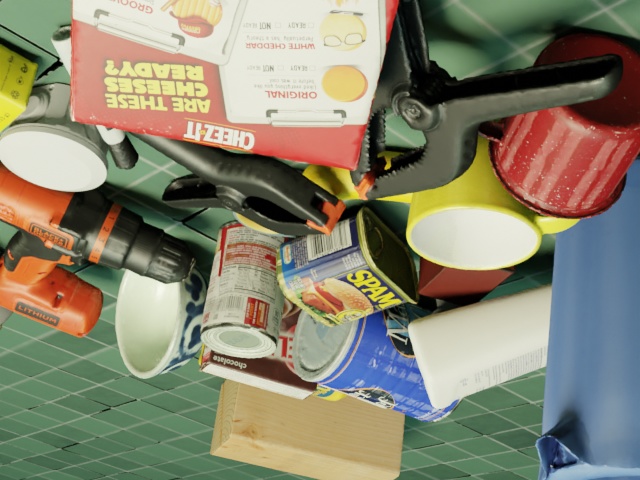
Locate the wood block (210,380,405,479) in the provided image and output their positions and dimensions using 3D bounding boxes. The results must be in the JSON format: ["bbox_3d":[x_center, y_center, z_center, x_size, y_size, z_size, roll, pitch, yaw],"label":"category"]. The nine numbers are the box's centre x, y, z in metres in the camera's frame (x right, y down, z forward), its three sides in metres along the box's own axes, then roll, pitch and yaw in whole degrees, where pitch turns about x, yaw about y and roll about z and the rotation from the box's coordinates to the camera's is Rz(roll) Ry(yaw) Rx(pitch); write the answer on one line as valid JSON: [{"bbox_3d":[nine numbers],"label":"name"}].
[{"bbox_3d":[-0.013,0.223,1.252,0.206,0.091,0.090,16,151,-14],"label":"wood block"}]

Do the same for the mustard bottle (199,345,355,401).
[{"bbox_3d":[-0.023,0.127,1.111,0.191,0.058,0.096,17,150,-17],"label":"mustard bottle"}]

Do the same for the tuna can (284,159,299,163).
[{"bbox_3d":[-0.010,-0.089,0.733,0.086,0.033,0.086,6,152,3],"label":"tuna can"}]

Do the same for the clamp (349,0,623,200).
[{"bbox_3d":[0.073,-0.084,0.636,0.164,0.036,0.210,34,144,10],"label":"clamp"}]

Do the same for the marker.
[{"bbox_3d":[-0.155,-0.095,0.746,0.020,0.020,0.121,-2,137,17],"label":"marker"}]

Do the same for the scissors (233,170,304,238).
[{"bbox_3d":[-0.006,0.001,0.916,0.096,0.016,0.201,-6,148,18],"label":"scissors"}]

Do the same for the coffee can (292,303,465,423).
[{"bbox_3d":[0.059,0.102,0.995,0.140,0.103,0.103,23,149,-26],"label":"coffee can"}]

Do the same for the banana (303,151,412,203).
[{"bbox_3d":[0.070,-0.038,0.805,0.198,0.037,0.069,6,158,3],"label":"banana"}]

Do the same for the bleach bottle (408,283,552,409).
[{"bbox_3d":[0.201,0.066,0.878,0.251,0.068,0.102,-18,159,2],"label":"bleach bottle"}]

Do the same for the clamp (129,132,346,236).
[{"bbox_3d":[-0.067,-0.048,0.791,0.172,0.039,0.120,13,159,26],"label":"clamp"}]

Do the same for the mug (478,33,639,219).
[{"bbox_3d":[0.149,-0.076,0.662,0.117,0.093,0.081,14,147,-1],"label":"mug"}]

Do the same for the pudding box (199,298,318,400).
[{"bbox_3d":[-0.052,0.096,1.028,0.113,0.090,0.039,16,152,-14],"label":"pudding box"}]

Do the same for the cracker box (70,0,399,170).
[{"bbox_3d":[-0.039,-0.147,0.541,0.164,0.072,0.214,10,135,-3],"label":"cracker box"}]

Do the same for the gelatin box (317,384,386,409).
[{"bbox_3d":[0.041,0.119,1.064,0.089,0.073,0.030,23,148,-24],"label":"gelatin box"}]

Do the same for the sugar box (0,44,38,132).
[{"bbox_3d":[-0.291,-0.128,0.724,0.176,0.048,0.094,25,148,-31],"label":"sugar box"}]

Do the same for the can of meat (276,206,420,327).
[{"bbox_3d":[0.023,0.026,0.884,0.084,0.057,0.102,-20,145,22],"label":"can of meat"}]

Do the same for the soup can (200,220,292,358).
[{"bbox_3d":[-0.063,0.042,0.920,0.068,0.102,0.068,6,152,3],"label":"soup can"}]

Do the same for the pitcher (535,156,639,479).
[{"bbox_3d":[0.229,0.071,0.745,0.145,0.242,0.149,-1,151,17],"label":"pitcher"}]

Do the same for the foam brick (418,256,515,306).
[{"bbox_3d":[0.119,0.014,0.869,0.051,0.053,0.078,15,152,-14],"label":"foam brick"}]

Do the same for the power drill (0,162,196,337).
[{"bbox_3d":[-0.213,0.018,0.939,0.184,0.057,0.188,26,145,-8],"label":"power drill"}]
